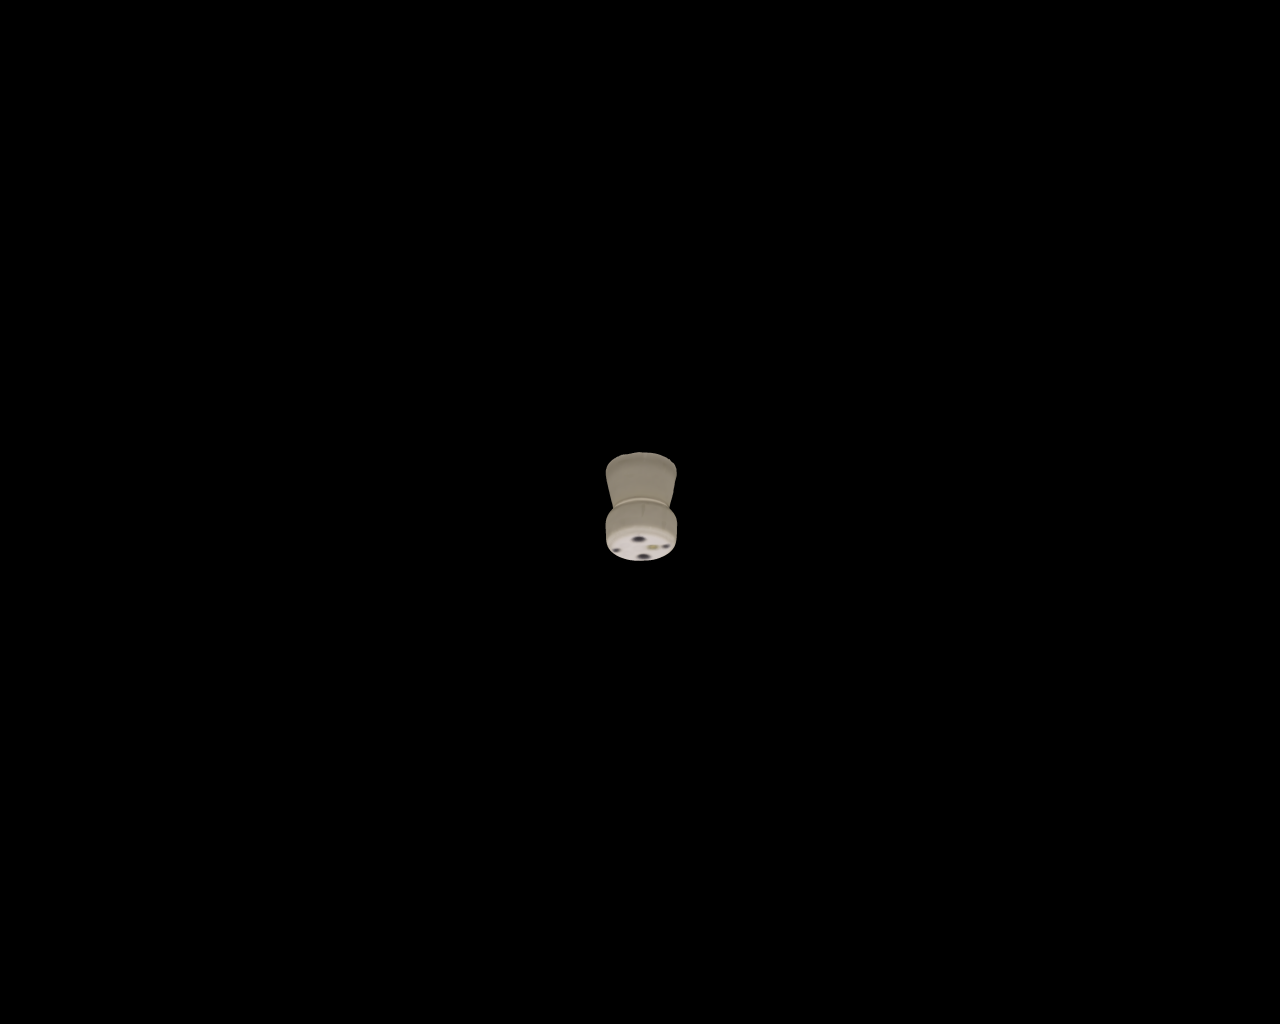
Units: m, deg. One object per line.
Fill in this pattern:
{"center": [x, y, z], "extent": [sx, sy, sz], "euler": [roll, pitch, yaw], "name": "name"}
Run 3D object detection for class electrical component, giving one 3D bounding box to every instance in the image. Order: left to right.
{"center": [0.001, -0.003, 0.650], "extent": [0.045, 0.055, 0.044], "euler": [0, -29, 0], "name": "electrical component"}
